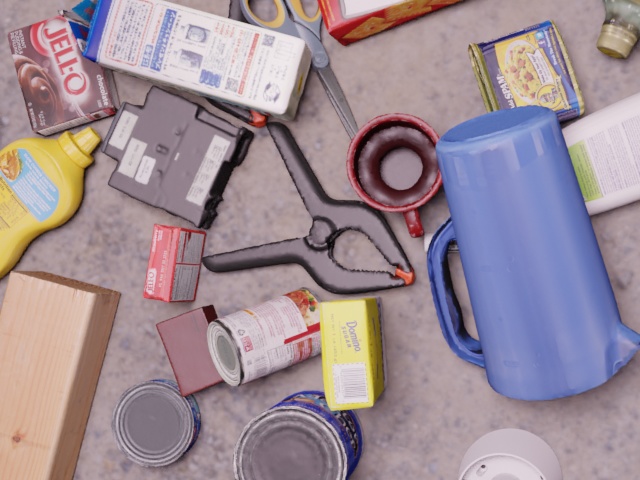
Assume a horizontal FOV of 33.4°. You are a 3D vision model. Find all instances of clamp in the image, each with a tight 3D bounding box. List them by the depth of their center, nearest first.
[{"bbox_3d":[-0.007,0.001,1.058,0.210,0.036,0.164,33,95,12],"label":"clamp"},{"bbox_3d":[-0.106,-0.189,1.078,0.120,0.039,0.171,-19,82,8],"label":"clamp"}]

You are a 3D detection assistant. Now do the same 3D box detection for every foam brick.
[{"bbox_3d":[-0.122,0.109,1.064,0.053,0.051,0.078,-21,86,6],"label":"foam brick"}]

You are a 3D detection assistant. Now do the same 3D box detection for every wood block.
[{"bbox_3d":[-0.278,0.141,1.067,0.091,0.090,0.206,15,90,7],"label":"wood block"}]

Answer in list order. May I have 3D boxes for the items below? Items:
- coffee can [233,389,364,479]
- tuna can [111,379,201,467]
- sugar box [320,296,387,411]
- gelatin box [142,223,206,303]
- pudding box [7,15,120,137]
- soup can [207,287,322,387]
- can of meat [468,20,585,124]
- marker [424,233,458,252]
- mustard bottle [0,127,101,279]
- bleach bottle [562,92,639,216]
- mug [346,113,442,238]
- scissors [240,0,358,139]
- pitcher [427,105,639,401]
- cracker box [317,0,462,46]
[{"bbox_3d":[-0.017,0.198,1.001,0.103,0.140,0.103,0,88,8],"label":"coffee can"},{"bbox_3d":[-0.165,0.184,1.077,0.086,0.033,0.086,0,88,8],"label":"tuna can"},{"bbox_3d":[0.034,0.099,0.979,0.048,0.176,0.093,-4,88,10],"label":"sugar box"},{"bbox_3d":[-0.143,0.023,1.050,0.030,0.089,0.073,9,89,11],"label":"gelatin box"},{"bbox_3d":[-0.262,-0.173,1.099,0.090,0.039,0.113,-17,86,7],"label":"pudding box"},{"bbox_3d":[-0.048,0.093,1.023,0.102,0.069,0.068,-19,85,-28],"label":"soup can"},{"bbox_3d":[0.198,-0.152,1.024,0.084,0.057,0.102,-18,86,5],"label":"can of meat"},{"bbox_3d":[0.163,0.003,1.042,0.121,0.020,0.020,0,88,8],"label":"marker"},{"bbox_3d":[-0.301,-0.048,1.091,0.191,0.058,0.096,-40,84,5],"label":"mustard bottle"},{"bbox_3d":[0.259,-0.078,1.010,0.251,0.068,0.102,-19,88,9],"label":"bleach bottle"},{"bbox_3d":[0.079,-0.059,1.025,0.093,0.081,0.117,-19,85,7],"label":"mug"},{"bbox_3d":[-0.021,-0.184,1.064,0.096,0.016,0.202,-10,87,-16],"label":"scissors"},{"bbox_3d":[0.176,0.011,0.953,0.149,0.145,0.243,-20,105,-6],"label":"pitcher"},{"bbox_3d":[0.088,-0.304,1.024,0.214,0.072,0.164,-19,83,14],"label":"cracker box"}]
